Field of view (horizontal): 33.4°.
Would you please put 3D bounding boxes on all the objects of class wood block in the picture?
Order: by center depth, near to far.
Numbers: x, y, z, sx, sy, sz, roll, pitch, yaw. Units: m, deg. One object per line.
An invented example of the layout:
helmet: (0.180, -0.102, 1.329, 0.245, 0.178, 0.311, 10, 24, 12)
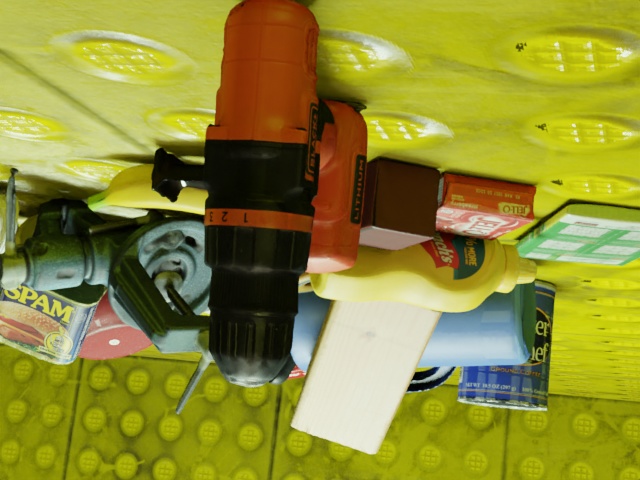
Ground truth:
wood block: (0.046, 0.093, 0.987, 0.091, 0.090, 0.206, 19, 131, 0)

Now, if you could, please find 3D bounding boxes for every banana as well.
banana: (-0.087, -0.032, 0.878, 0.197, 0.037, 0.070, 11, 164, -18)

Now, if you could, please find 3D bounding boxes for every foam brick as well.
foam brick: (0.050, -0.025, 0.801, 0.051, 0.053, 0.078, 10, 170, -17)

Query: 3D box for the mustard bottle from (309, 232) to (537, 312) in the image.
mustard bottle: (0.088, 0.015, 0.884, 0.191, 0.096, 0.058, 8, 131, -12)

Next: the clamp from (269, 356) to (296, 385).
clamp: (-0.012, 0.086, 1.210, 0.171, 0.120, 0.039, -18, -171, -19)

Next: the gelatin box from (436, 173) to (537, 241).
gelatin box: (0.116, -0.024, 0.826, 0.073, 0.030, 0.089, 8, 169, -11)

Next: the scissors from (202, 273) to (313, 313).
scissors: (-0.054, 0.052, 1.047, 0.096, 0.016, 0.202, 5, 158, -45)

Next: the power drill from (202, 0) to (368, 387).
power drill: (-0.015, -0.020, 0.573, 0.057, 0.184, 0.187, 5, 179, 9)

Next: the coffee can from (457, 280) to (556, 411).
coffee can: (0.213, 0.119, 1.218, 0.103, 0.140, 0.103, 6, 169, 1)

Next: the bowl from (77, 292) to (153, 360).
bowl: (-0.221, 0.085, 1.136, 0.162, 0.055, 0.162, -12, 155, -6)

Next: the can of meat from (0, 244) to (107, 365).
can of meat: (-0.271, 0.065, 1.047, 0.102, 0.084, 0.057, 24, -153, -3)

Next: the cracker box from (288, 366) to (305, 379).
cracker box: (0.055, 0.118, 1.347, 0.213, 0.072, 0.164, -11, 170, -6)

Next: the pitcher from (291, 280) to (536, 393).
pitcher: (0.096, 0.081, 1.103, 0.243, 0.145, 0.149, -1, 164, 20)
